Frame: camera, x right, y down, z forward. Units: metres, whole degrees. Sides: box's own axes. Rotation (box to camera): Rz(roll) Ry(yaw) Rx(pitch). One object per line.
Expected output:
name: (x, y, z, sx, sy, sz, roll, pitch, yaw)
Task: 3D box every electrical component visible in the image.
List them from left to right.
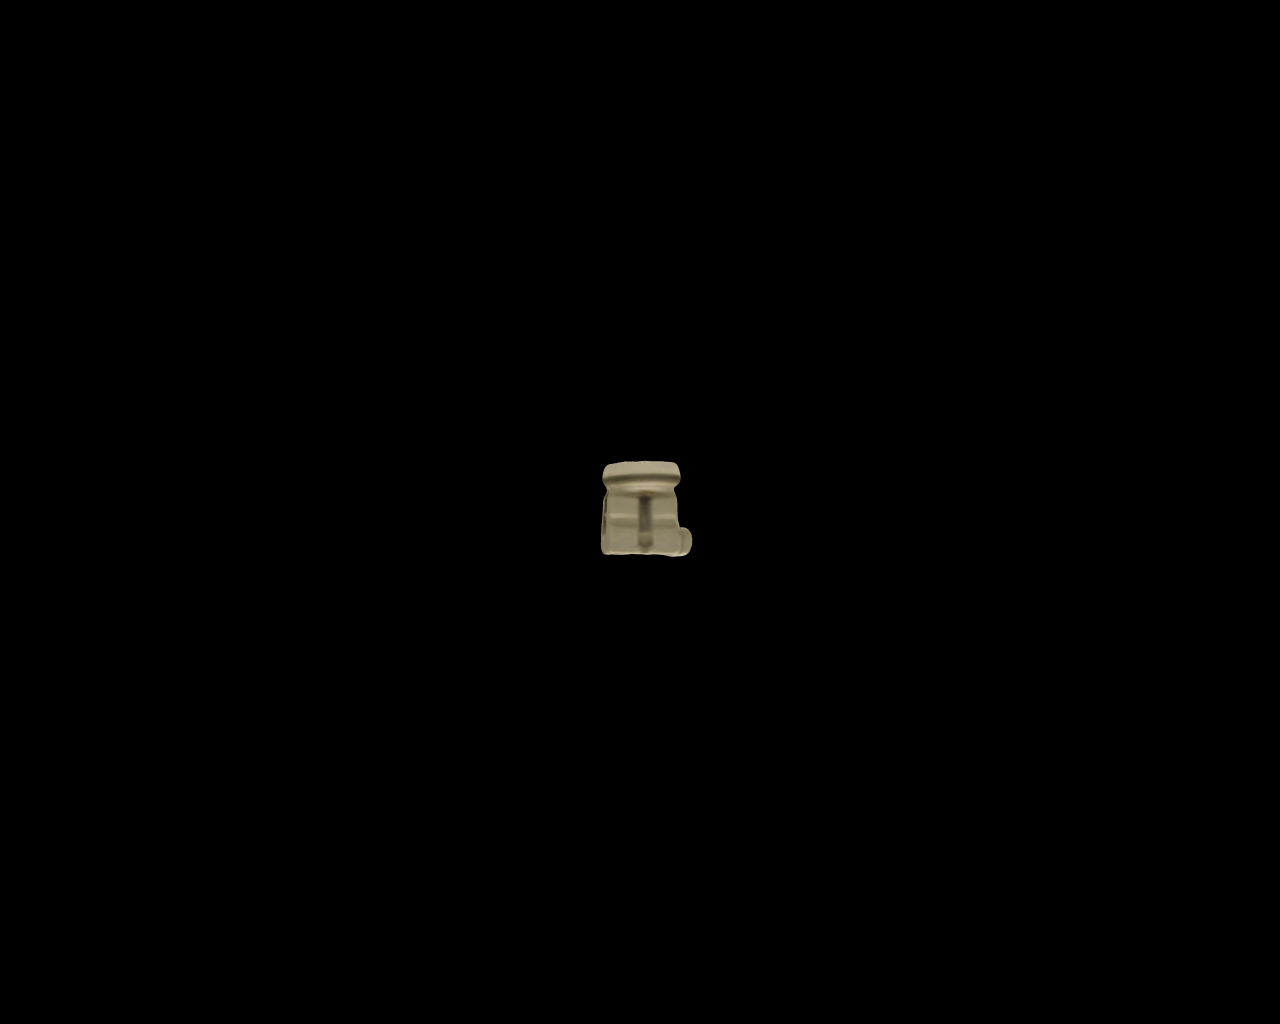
electrical component: (0.001, -0.003, 0.650, 0.066, 0.055, 0.048, 1, -4, -11)
